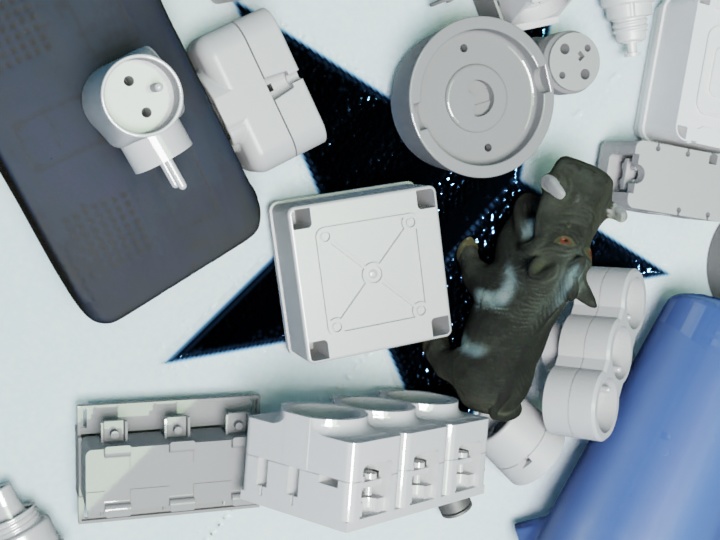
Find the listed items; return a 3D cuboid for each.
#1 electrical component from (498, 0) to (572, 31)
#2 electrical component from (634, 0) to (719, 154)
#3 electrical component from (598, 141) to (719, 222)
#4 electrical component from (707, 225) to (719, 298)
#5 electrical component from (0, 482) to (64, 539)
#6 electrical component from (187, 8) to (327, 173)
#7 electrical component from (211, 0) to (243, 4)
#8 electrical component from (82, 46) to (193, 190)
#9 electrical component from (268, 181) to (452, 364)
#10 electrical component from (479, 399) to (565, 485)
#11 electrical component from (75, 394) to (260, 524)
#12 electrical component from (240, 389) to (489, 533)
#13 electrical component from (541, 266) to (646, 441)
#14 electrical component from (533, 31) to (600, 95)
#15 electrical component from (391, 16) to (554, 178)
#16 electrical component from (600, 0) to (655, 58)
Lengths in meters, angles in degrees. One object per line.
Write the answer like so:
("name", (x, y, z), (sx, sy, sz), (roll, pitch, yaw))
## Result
("electrical component", (0.120, -0.208, 0.755), (0.042, 0.081, 0.063), (-14, 78, -18))
("electrical component", (0.262, -0.147, 0.817), (0.078, 0.057, 0.113), (8, 93, -20))
("electrical component", (0.228, -0.067, 0.815), (0.089, 0.056, 0.050), (7, 93, -20))
("electrical component", (0.341, -0.003, 0.859), (0.108, 0.060, 0.108), (-2, 97, -19))
("electrical component", (-0.219, 0.168, 0.689), (0.048, 0.048, 0.062), (-25, 97, -15))
("electrical component", (-0.071, -0.114, 0.705), (0.059, 0.054, 0.095), (-29, 105, -15))
("electrical component", (-0.052, -0.236, 0.697), (0.109, 0.056, 0.108), (-14, 100, -18))
("electrical component", (-0.119, -0.080, 0.603), (0.044, 0.077, 0.079), (-32, 107, -15))
("electrical component", (0.000, 0.000, 0.741), (0.109, 0.056, 0.108), (-10, 99, -18))
("electrical component", (0.116, 0.123, 0.798), (0.047, 0.055, 0.055), (42, 81, -15))
("electrical component", (-0.122, 0.127, 0.708), (0.121, 0.063, 0.078), (-1, 96, -20))
("electrical component", (0.007, 0.118, 0.706), (0.150, 0.089, 0.061), (1, 95, -51))
("electrical component", (0.159, 0.058, 0.798), (0.052, 0.074, 0.138), (54, 50, -45))
("electrical component", (0.141, -0.148, 0.775), (0.045, 0.055, 0.045), (-2, 97, -19))
("electrical component", (0.073, -0.119, 0.752), (0.108, 0.060, 0.108), (-2, 97, -19))
("electrical component", (0.199, -0.198, 0.799), (0.040, 0.040, 0.078), (-10, 99, -18))
